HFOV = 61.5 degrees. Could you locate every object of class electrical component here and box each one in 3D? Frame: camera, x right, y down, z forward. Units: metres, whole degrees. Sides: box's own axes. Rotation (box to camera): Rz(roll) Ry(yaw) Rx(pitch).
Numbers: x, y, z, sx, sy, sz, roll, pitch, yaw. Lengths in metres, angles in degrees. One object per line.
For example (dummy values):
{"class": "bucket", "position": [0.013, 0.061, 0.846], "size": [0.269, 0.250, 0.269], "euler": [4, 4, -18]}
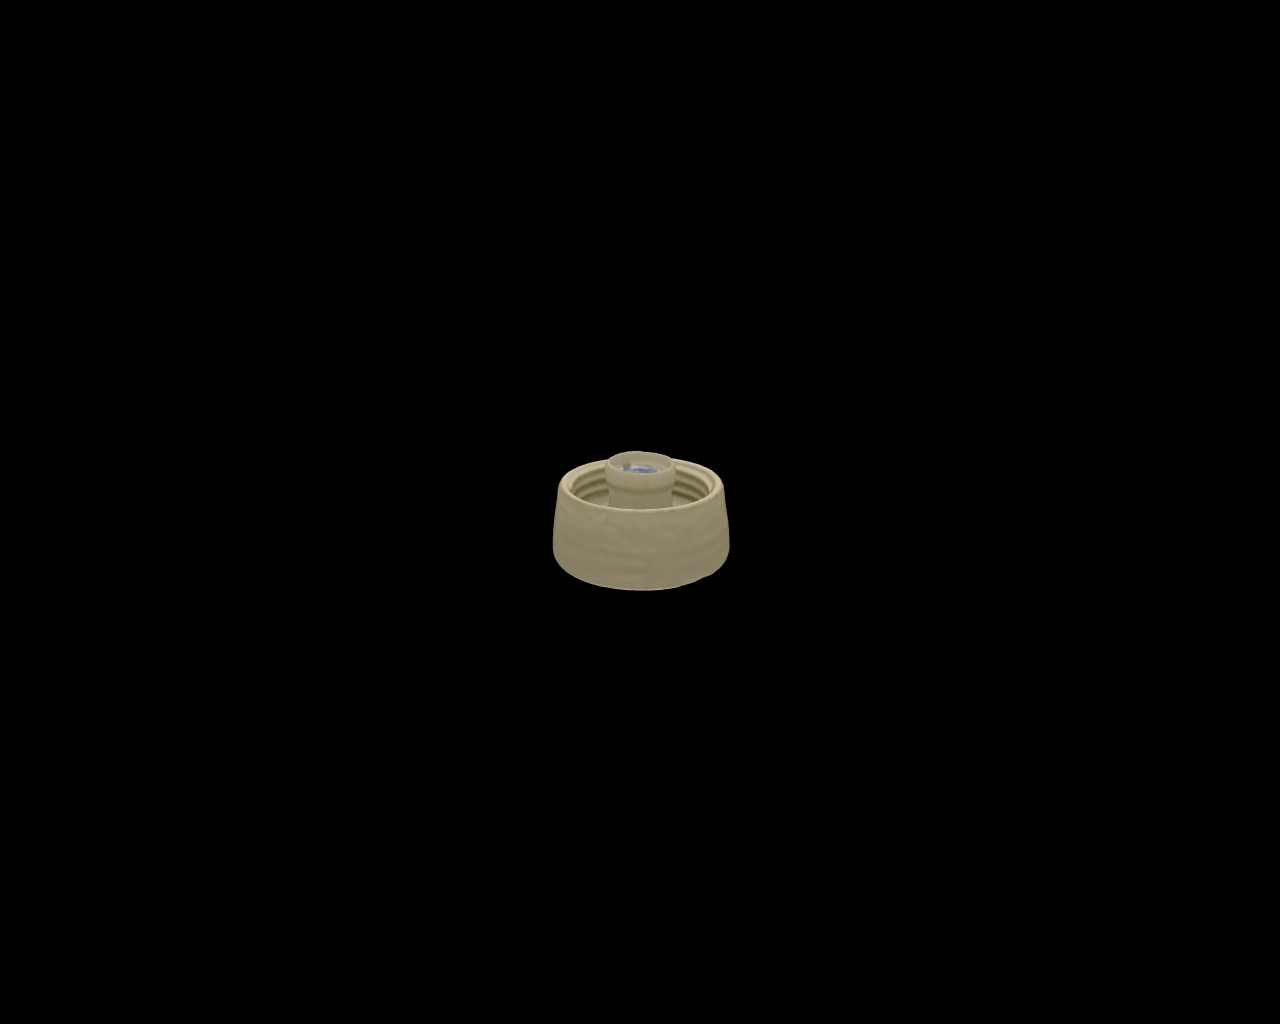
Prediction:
{"class": "electrical component", "position": [0.001, -0.003, 0.650], "size": [0.108, 0.060, 0.108], "euler": [0, 22, 0]}
